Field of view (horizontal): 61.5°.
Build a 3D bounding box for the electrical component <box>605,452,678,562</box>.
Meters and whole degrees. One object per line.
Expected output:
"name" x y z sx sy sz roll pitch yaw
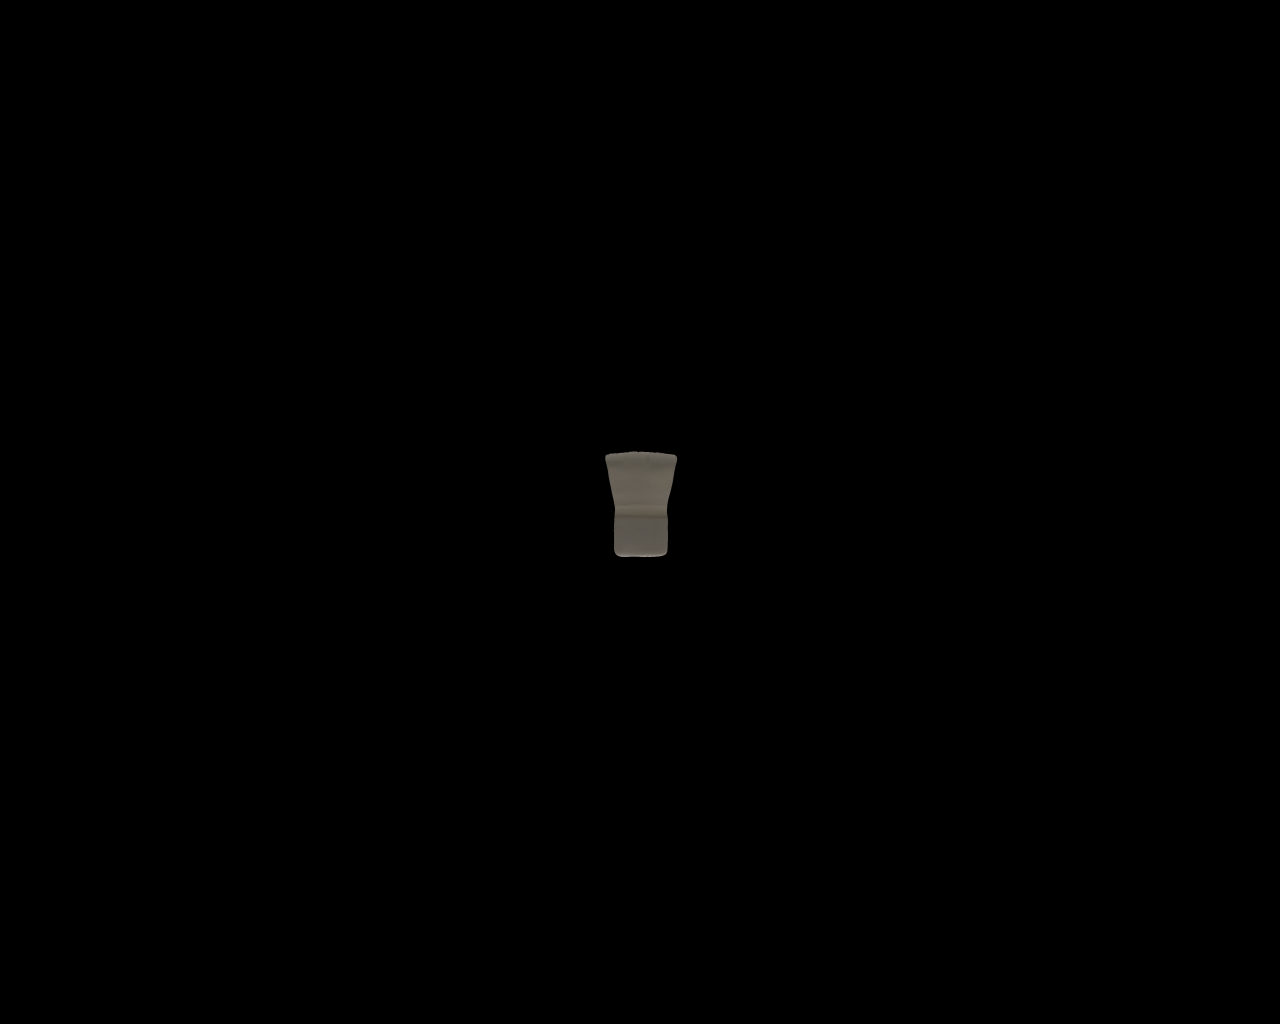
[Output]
"electrical component" 0.001 -0.003 0.650 0.044 0.065 0.044 0 0 0
